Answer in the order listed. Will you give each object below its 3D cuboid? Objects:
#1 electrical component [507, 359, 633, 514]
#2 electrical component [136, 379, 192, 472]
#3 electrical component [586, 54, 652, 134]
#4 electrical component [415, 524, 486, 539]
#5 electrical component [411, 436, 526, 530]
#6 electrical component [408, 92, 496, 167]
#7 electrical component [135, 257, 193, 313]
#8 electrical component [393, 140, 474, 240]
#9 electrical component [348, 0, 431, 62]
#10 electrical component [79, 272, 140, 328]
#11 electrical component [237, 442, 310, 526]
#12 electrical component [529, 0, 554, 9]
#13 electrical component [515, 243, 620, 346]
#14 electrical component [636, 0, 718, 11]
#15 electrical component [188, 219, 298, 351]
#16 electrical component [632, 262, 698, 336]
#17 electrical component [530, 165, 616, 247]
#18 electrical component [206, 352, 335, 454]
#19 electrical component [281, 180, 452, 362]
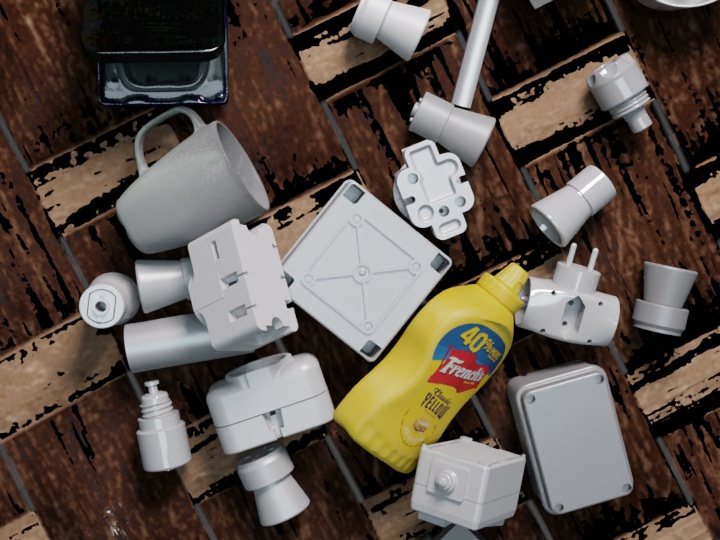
[{"bbox_3d":[0.176,0.139,0.900,0.078,0.057,0.113,-15,95,-3],"label":"electrical component"},{"bbox_3d":[-0.164,0.129,0.883,0.040,0.040,0.078,-11,95,-3],"label":"electrical component"},{"bbox_3d":[0.219,-0.143,0.890,0.043,0.043,0.062,-33,97,-1],"label":"electrical component"},{"bbox_3d":[0.094,0.253,0.903,0.050,0.056,0.089,-44,96,0],"label":"electrical component"},{"bbox_3d":[0.085,0.175,0.870,0.062,0.096,0.061,13,94,31],"label":"electrical component"},{"bbox_3d":[0.073,-0.118,0.883,0.065,0.044,0.044,26,92,-1],"label":"electrical component"},{"bbox_3d":[-0.147,0.008,0.876,0.065,0.044,0.044,-10,95,-8],"label":"electrical component"},{"bbox_3d":[0.058,-0.065,0.877,0.058,0.057,0.078,-22,95,-2],"label":"electrical component"},{"bbox_3d":[0.024,-0.200,0.870,0.055,0.045,0.045,24,92,-5],"label":"electrical component"},{"bbox_3d":[-0.202,0.026,0.860,0.044,0.065,0.044,0,94,-4],"label":"electrical component"},{"bbox_3d":[-0.073,0.177,0.891,0.045,0.045,0.055,-24,95,-2],"label":"electrical component"},{"bbox_3d":[0.159,-0.250,0.860,0.080,0.080,0.051,-34,101,-1],"label":"electrical component"},{"bbox_3d":[0.177,0.017,0.895,0.077,0.043,0.079,13,102,-5],"label":"electrical component"},{"bbox_3d":[0.261,-0.260,0.874,0.099,0.064,0.099,0,94,-4],"label":"electrical component"},{"bbox_3d":[-0.094,0.014,0.832,0.056,0.050,0.089,-25,72,31],"label":"electrical component"},{"bbox_3d":[0.255,0.024,0.904,0.045,0.045,0.055,11,94,-5],"label":"electrical component"},{"bbox_3d":[0.180,-0.056,0.895,0.065,0.044,0.044,-39,96,-6],"label":"electrical component"},{"bbox_3d":[-0.074,0.105,0.881,0.095,0.054,0.059,-18,95,-3],"label":"electrical component"},{"bbox_3d":[0.000,0.000,0.877,0.109,0.056,0.108,39,91,-6],"label":"electrical component"}]
